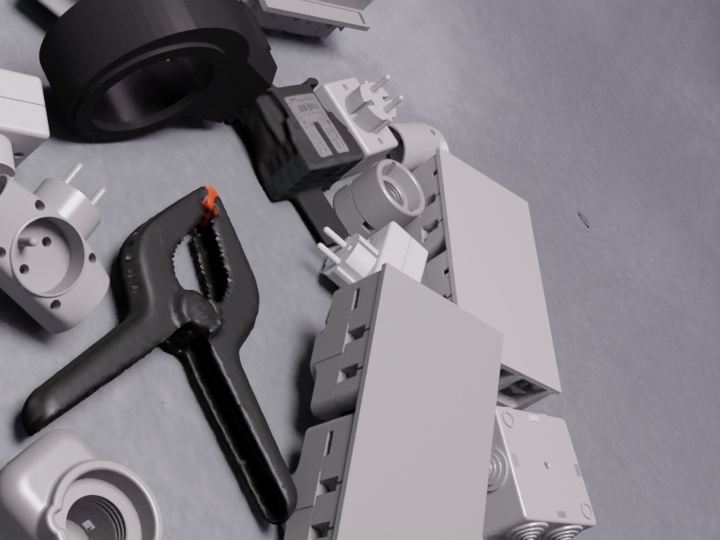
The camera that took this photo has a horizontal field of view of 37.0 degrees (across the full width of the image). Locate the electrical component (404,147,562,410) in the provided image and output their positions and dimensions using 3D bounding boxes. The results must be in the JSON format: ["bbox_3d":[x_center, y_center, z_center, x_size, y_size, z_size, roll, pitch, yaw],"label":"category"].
[{"bbox_3d":[0.086,0.011,0.836,0.105,0.060,0.186,27,44,-33],"label":"electrical component"}]

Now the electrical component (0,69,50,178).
[{"bbox_3d":[-0.206,-0.066,0.576,0.066,0.047,0.076,6,62,-46],"label":"electrical component"}]

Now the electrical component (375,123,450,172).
[{"bbox_3d":[0.044,-0.101,0.895,0.081,0.043,0.043,-11,70,-52],"label":"electrical component"}]

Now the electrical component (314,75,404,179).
[{"bbox_3d":[0.002,-0.120,0.834,0.065,0.077,0.047,57,35,4],"label":"electrical component"}]

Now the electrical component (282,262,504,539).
[{"bbox_3d":[0.021,0.106,0.656,0.105,0.060,0.186,31,53,-29],"label":"electrical component"}]

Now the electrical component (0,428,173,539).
[{"bbox_3d":[-0.130,0.124,0.495,0.095,0.059,0.053,51,35,-5],"label":"electrical component"}]

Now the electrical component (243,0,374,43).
[{"bbox_3d":[-0.056,-0.225,0.866,0.121,0.063,0.078,-4,65,-50],"label":"electrical component"}]

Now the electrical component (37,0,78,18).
[{"bbox_3d":[-0.175,-0.200,0.708,0.047,0.083,0.076,39,0,-20],"label":"electrical component"}]

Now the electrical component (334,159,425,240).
[{"bbox_3d":[0.016,-0.051,0.819,0.055,0.047,0.055,29,42,-31],"label":"electrical component"}]

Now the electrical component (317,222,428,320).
[{"bbox_3d":[0.000,0.000,0.758,0.076,0.047,0.083,41,37,-18],"label":"electrical component"}]

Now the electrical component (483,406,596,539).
[{"bbox_3d":[0.116,0.148,0.769,0.100,0.048,0.099,16,50,-41],"label":"electrical component"}]

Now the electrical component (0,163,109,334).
[{"bbox_3d":[-0.162,-0.021,0.563,0.077,0.044,0.079,51,57,-33],"label":"electrical component"}]
